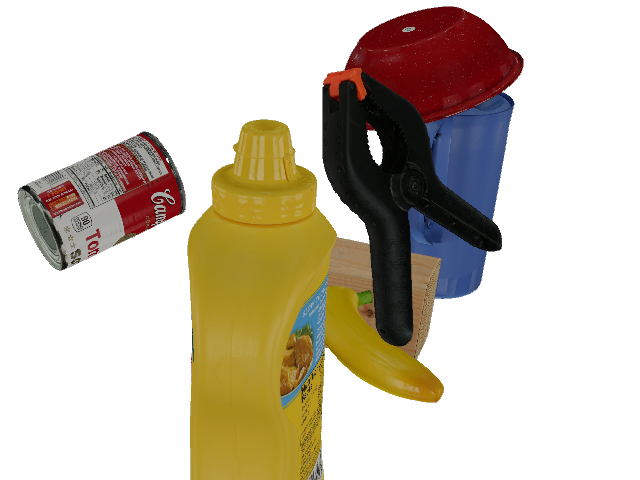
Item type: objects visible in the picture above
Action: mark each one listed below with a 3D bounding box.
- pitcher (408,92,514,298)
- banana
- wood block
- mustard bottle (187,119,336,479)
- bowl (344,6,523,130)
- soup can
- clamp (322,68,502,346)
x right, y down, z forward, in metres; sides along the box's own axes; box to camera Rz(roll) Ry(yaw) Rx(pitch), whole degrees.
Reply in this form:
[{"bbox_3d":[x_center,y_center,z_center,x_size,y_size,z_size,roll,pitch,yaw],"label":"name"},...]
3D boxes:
[{"bbox_3d":[0.143,-0.055,1.248,0.149,0.243,0.145,-7,26,-20],"label":"pitcher"},{"bbox_3d":[0.035,0.075,0.857,0.069,0.037,0.198,-5,22,-13],"label":"banana"},{"bbox_3d":[0.009,0.052,1.092,0.206,0.091,0.090,12,22,12],"label":"wood block"},{"bbox_3d":[-0.024,0.044,0.442,0.058,0.192,0.096,8,24,11],"label":"mustard bottle"},{"bbox_3d":[0.082,-0.150,0.880,0.162,0.055,0.162,-16,25,8],"label":"bowl"},{"bbox_3d":[-0.159,-0.029,0.776,0.102,0.068,0.069,-28,13,-25],"label":"soup can"},{"bbox_3d":[0.044,-0.022,0.664,0.039,0.171,0.120,-11,34,48],"label":"clamp"}]
